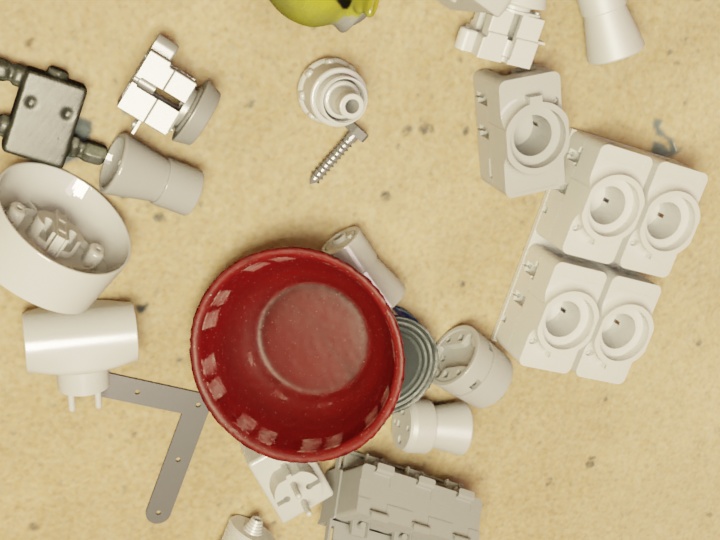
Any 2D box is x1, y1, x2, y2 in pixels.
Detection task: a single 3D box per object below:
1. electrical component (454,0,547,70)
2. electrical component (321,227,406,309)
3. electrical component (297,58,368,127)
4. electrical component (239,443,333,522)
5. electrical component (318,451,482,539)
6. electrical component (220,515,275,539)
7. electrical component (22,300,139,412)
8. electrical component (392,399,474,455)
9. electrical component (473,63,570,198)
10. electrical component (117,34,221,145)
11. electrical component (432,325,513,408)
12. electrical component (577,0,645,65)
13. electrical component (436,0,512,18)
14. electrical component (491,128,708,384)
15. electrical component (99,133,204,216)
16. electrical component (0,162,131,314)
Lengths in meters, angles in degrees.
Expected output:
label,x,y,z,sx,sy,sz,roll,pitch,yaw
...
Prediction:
label,x,y,z,sx,sy,sz,roll,pitch,yaw
electrical component,0.107,-0.182,0.783,0.066,0.048,0.055,8,115,-21
electrical component,0.000,0.000,0.819,0.044,0.044,0.065,-35,112,-3
electrical component,-0.015,-0.121,0.755,0.048,0.062,0.048,-6,112,-17
electrical component,-0.053,0.165,0.843,0.047,0.076,0.065,-29,116,-6
electrical component,0.036,0.198,0.886,0.121,0.063,0.078,22,61,-25
electrical component,-0.097,0.236,0.874,0.043,0.043,0.081,17,104,-24
electrical component,-0.200,0.065,0.772,0.077,0.043,0.079,-5,109,-17
electrical component,0.059,0.129,0.885,0.055,0.045,0.045,6,108,-20
electrical component,0.122,-0.105,0.811,0.050,0.055,0.089,-13,114,-14
electrical component,-0.129,-0.116,0.728,0.055,0.048,0.066,31,98,-18
electrical component,0.091,0.080,0.873,0.047,0.055,0.055,35,96,-30
electrical component,0.185,-0.193,0.808,0.044,0.044,0.065,-25,111,-9
electrical component,0.073,-0.211,0.731,0.062,0.096,0.061,29,100,-26
electrical component,0.195,-0.007,0.871,0.105,0.060,0.186,12,105,-23
electrical component,-0.142,-0.063,0.746,0.065,0.044,0.044,20,102,-29
electrical component,-0.205,-0.019,0.712,0.099,0.099,0.064,31,104,-26
